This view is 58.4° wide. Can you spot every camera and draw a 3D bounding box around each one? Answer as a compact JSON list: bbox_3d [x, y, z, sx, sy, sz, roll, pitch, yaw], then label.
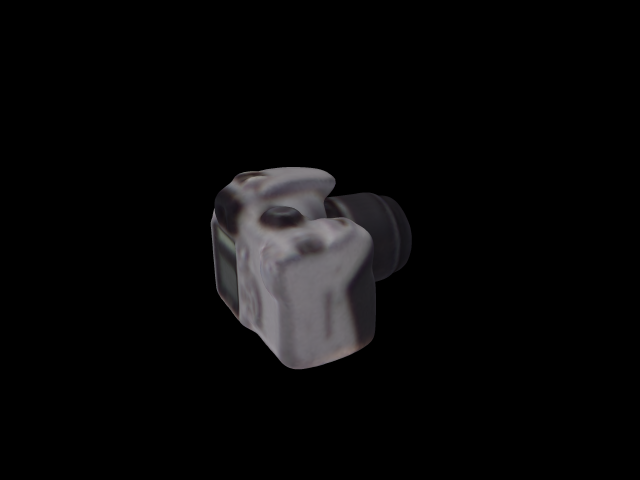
[{"bbox_3d":[0.004,0.001,0.400,0.137,0.101,0.142,-11,23,-27],"label":"camera"}]
